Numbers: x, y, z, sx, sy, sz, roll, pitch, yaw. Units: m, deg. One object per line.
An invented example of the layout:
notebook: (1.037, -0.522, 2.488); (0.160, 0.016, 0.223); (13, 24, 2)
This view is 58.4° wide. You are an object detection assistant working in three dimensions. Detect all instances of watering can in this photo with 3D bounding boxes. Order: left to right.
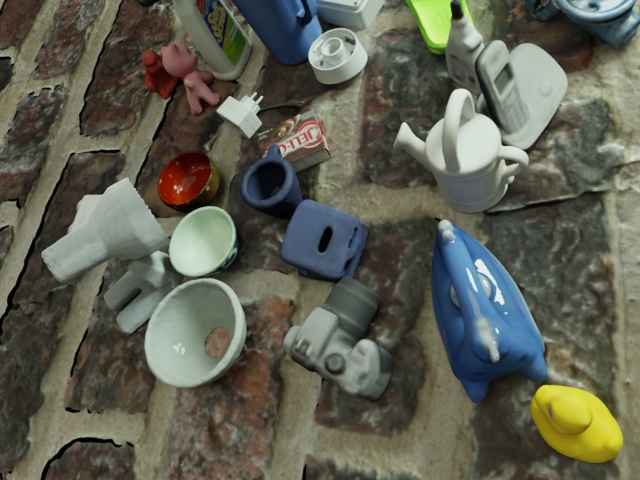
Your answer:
watering can: (0.185, -0.121, 0.771); (0.172, 0.195, 0.101); (-10, 63, 19)

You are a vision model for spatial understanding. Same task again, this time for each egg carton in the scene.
egg carton: (-0.386, -0.029, 1.047); (0.150, 0.070, 0.107); (2, 67, 24)

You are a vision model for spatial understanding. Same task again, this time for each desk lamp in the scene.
desk lamp: (-0.308, 0.027, 0.900); (0.203, 0.214, 0.117); (-43, 57, -1)

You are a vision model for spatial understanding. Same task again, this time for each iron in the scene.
iron: (0.185, 0.059, 0.716); (0.118, 0.142, 0.258); (-23, 59, 12)

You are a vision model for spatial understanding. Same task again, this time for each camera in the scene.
camera: (0.034, 0.125, 0.774); (0.142, 0.101, 0.137); (24, 77, 31)

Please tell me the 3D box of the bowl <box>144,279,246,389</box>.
bowl: (-0.176, 0.148, 0.869); (0.167, 0.075, 0.167); (-9, 63, 19)

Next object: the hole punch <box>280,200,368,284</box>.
hole punch: (0.008, 0.003, 0.849); (0.100, 0.091, 0.109); (12, 71, 27)

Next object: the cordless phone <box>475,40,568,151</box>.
cordless phone: (0.271, -0.225, 0.789); (0.093, 0.185, 0.148); (27, 79, 31)

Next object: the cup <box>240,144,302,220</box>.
cup: (-0.066, -0.085, 0.921); (0.091, 0.095, 0.118); (-4, 65, 22)

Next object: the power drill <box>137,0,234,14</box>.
power drill: (-0.260, -0.490, 1.130); (0.075, 0.209, 0.230); (1, 67, 24)

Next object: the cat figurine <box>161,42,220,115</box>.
cat figurine: (-0.259, -0.325, 1.105); (0.067, 0.118, 0.127); (-29, 58, 8)

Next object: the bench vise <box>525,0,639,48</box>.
bench vise: (0.353, -0.383, 0.808); (0.206, 0.220, 0.121); (27, 79, 31)

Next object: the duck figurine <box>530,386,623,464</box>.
duck figurine: (0.284, 0.200, 0.639); (0.104, 0.086, 0.077); (35, 83, 32)

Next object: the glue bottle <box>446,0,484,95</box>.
glue bottle: (0.215, -0.289, 0.851); (0.037, 0.174, 0.078); (-44, 57, -1)

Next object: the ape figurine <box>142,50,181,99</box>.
ape figurine: (-0.327, -0.345, 1.159); (0.077, 0.092, 0.076); (-18, 60, 15)
